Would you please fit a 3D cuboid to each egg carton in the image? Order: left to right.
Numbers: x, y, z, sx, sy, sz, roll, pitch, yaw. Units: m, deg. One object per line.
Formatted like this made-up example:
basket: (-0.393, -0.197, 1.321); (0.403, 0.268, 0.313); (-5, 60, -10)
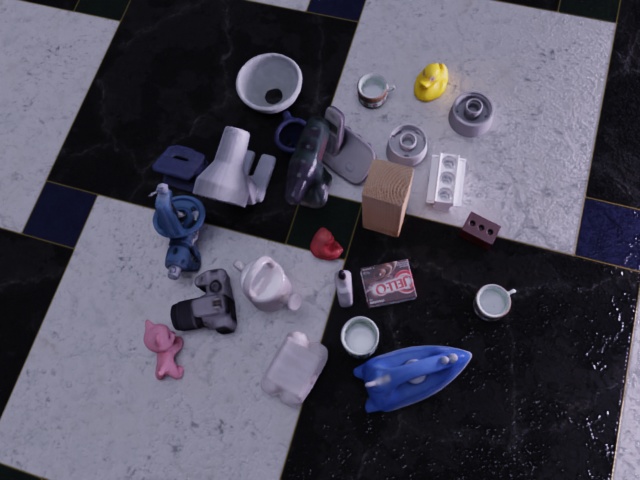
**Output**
egg carton: (-0.054, 0.280, 1.243); (0.107, 0.069, 0.150); (27, 76, 12)

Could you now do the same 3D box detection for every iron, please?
iron: (0.203, 0.270, 1.187); (0.258, 0.141, 0.118); (-19, 72, -1)

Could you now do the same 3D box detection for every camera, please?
camera: (-0.266, 0.144, 1.287); (0.137, 0.101, 0.143); (-11, 72, 1)

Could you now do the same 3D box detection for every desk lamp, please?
desk lamp: (-0.195, -0.154, 1.316); (0.117, 0.214, 0.203); (14, 74, 9)

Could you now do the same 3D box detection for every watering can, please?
watering can: (-0.116, 0.092, 1.242); (0.172, 0.194, 0.101); (11, 74, 8)

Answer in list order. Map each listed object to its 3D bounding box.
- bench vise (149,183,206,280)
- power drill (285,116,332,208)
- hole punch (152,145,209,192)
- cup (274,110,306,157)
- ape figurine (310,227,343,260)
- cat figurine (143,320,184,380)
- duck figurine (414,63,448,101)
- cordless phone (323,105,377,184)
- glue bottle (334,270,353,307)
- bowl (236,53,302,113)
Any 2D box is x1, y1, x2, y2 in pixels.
bench vise: (-0.313, -0.026, 1.282); (0.121, 0.220, 0.207); (-17, 72, -1)
power drill: (-0.023, -0.152, 1.305); (0.075, 0.208, 0.230); (11, 74, 8)
hole punch: (-0.341, -0.185, 1.403); (0.108, 0.091, 0.101); (16, 74, 10)
cup: (-0.064, -0.248, 1.398); (0.091, 0.095, 0.117); (-19, 72, -1)
ape figurine: (0.012, 0.005, 1.313); (0.076, 0.092, 0.078); (-10, 72, 2)
cat figurine: (-0.348, 0.239, 1.254); (0.067, 0.118, 0.128); (-8, 72, 2)
duck figurine: (0.279, -0.408, 1.426); (0.077, 0.086, 0.105); (38, 79, 15)
cordless phone: (0.062, -0.225, 1.333); (0.147, 0.185, 0.094); (38, 79, 15)
glue bottle: (0.051, 0.094, 1.239); (0.037, 0.173, 0.078); (-8, 72, 3)
bowl: (-0.125, -0.386, 1.457); (0.167, 0.075, 0.167); (-1, 72, 4)
